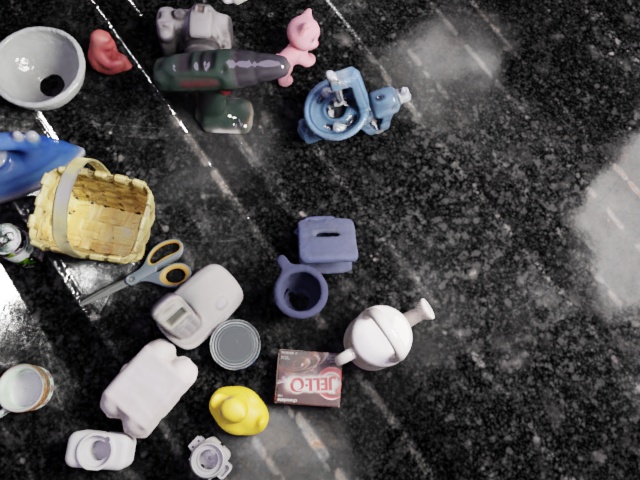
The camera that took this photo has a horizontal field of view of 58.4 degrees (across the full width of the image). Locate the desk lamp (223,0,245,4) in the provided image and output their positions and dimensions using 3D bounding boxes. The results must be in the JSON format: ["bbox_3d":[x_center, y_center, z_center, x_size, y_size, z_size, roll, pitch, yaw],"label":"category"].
[{"bbox_3d":[-0.162,-0.550,1.090,0.118,0.213,0.203,-32,80,-12],"label":"desk lamp"}]

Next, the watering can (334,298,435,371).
[{"bbox_3d":[0.104,0.152,0.934,0.101,0.194,0.173,38,75,6],"label":"watering can"}]

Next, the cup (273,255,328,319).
[{"bbox_3d":[-0.042,0.085,0.991,0.092,0.095,0.117,-31,79,-12],"label":"cup"}]

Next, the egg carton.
[{"bbox_3d":[-0.281,0.242,0.942,0.107,0.069,0.150,38,75,6],"label":"egg carton"}]

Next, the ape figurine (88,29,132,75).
[{"bbox_3d":[-0.405,-0.360,1.081,0.076,0.092,0.078,-8,76,-7],"label":"ape figurine"}]

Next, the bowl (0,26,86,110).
[{"bbox_3d":[-0.513,-0.306,1.066,0.167,0.074,0.167,1,75,-4],"label":"bowl"}]

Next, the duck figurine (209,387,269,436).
[{"bbox_3d":[-0.134,0.280,0.936,0.104,0.086,0.077,27,74,3],"label":"duck figurine"}]

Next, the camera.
[{"bbox_3d":[-0.242,-0.372,1.094,0.143,0.101,0.137,2,75,-4],"label":"camera"}]

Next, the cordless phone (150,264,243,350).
[{"bbox_3d":[-0.202,0.099,0.927,0.094,0.185,0.148,41,76,7],"label":"cordless phone"}]

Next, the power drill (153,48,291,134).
[{"bbox_3d":[-0.168,-0.268,1.016,0.229,0.208,0.075,1,75,-4],"label":"power drill"}]

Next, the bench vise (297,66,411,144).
[{"bbox_3d":[0.061,-0.262,1.029,0.207,0.219,0.121,-33,80,-12],"label":"bench vise"}]

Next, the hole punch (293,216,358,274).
[{"bbox_3d":[0.009,0.004,1.020,0.108,0.091,0.101,-2,75,-5],"label":"hole punch"}]

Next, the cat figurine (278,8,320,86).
[{"bbox_3d":[-0.047,-0.378,1.103,0.067,0.117,0.128,41,76,7],"label":"cat figurine"}]

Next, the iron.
[{"bbox_3d":[-0.555,-0.146,0.985,0.258,0.141,0.118,-18,77,-9],"label":"iron"}]
